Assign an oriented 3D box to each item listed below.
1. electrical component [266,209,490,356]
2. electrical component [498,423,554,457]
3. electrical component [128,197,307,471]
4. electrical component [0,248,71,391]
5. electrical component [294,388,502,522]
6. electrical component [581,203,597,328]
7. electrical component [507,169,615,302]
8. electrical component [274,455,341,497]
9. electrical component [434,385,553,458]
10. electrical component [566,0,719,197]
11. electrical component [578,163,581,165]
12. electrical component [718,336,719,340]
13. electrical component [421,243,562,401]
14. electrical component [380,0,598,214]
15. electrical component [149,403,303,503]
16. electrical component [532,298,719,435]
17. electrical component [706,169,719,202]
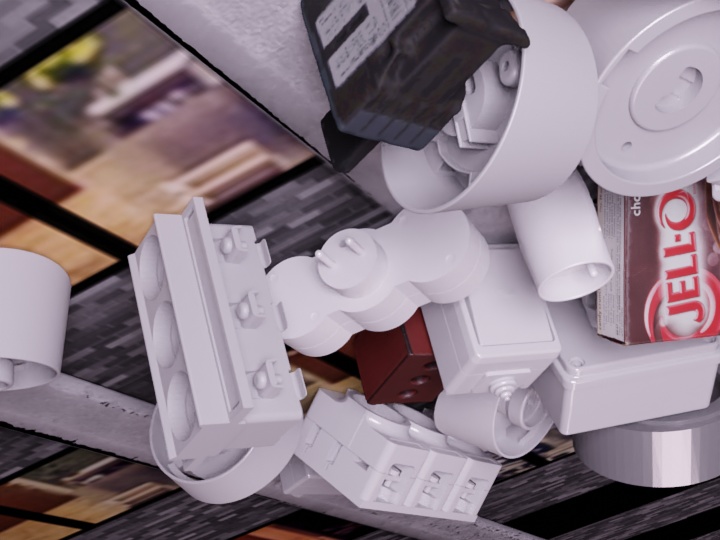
[{"bbox_3d":[0.000,0.000,0.622,0.138,0.052,0.074,-23,151,16],"label":"electrical component"},{"bbox_3d":[0.137,0.120,0.887,0.079,0.044,0.077,-51,167,-28],"label":"electrical component"},{"bbox_3d":[-0.077,0.034,0.574,0.063,0.121,0.078,1,148,-33],"label":"electrical component"},{"bbox_3d":[-0.211,0.033,0.594,0.099,0.064,0.099,-4,162,-1],"label":"electrical component"},{"bbox_3d":[0.032,0.144,0.850,0.150,0.089,0.061,21,97,-47],"label":"electrical component"},{"bbox_3d":[0.180,-0.005,0.684,0.077,0.065,0.047,-4,150,-19],"label":"electrical component"},{"bbox_3d":[0.113,-0.018,0.615,0.043,0.077,0.079,-18,152,5],"label":"electrical component"},{"bbox_3d":[-0.043,0.168,0.911,0.066,0.047,0.077,10,144,-38],"label":"electrical component"},{"bbox_3d":[0.108,0.091,0.809,0.099,0.064,0.099,-23,123,-39],"label":"electrical component"},{"bbox_3d":[0.137,-0.094,0.498,0.108,0.060,0.108,-13,136,-13],"label":"electrical component"},{"bbox_3d":[0.105,-0.077,0.552,0.035,0.035,0.061,-35,144,32],"label":"electrical component"},{"bbox_3d":[0.269,0.065,0.876,0.055,0.045,0.045,-4,150,-19],"label":"electrical component"},{"bbox_3d":[0.083,0.034,0.676,0.062,0.096,0.061,-2,149,-22],"label":"electrical component"},{"bbox_3d":[0.052,-0.073,0.467,0.064,0.099,0.099,-1,150,-36],"label":"electrical component"},{"bbox_3d":[-0.091,0.109,0.734,0.099,0.099,0.064,-22,145,14],"label":"electrical component"},{"bbox_3d":[0.166,0.048,0.720,0.109,0.108,0.056,-9,126,-11],"label":"electrical component"},{"bbox_3d":[0.214,-0.082,0.539,0.061,0.096,0.062,1,177,-26],"label":"electrical component"}]
